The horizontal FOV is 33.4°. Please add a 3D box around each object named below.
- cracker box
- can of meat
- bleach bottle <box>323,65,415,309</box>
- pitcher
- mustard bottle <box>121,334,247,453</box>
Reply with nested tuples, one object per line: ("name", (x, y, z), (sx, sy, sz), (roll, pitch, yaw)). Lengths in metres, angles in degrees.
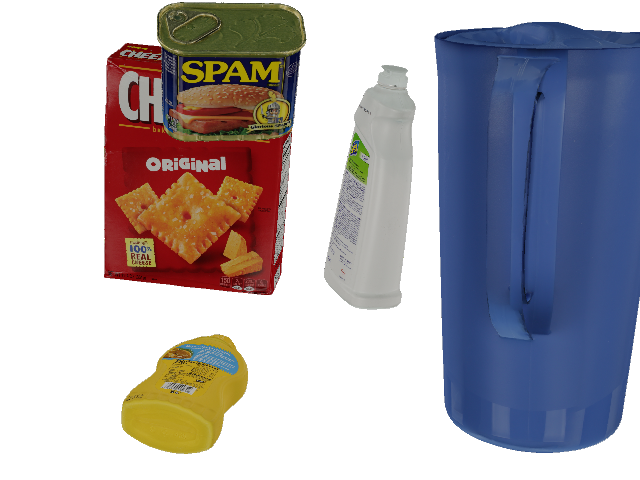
("cracker box", (-0.113, -0.063, 0.985), (0.164, 0.214, 0.072), (7, 23, 4))
("can of meat", (-0.065, -0.118, 0.762), (0.102, 0.057, 0.084), (-1, -43, -9))
("bleach bottle", (0.062, -0.059, 1.144), (0.068, 0.251, 0.103), (-1, 22, -26))
("pitcher", (0.126, -0.002, 0.619), (0.149, 0.243, 0.145), (-7, 17, -23))
("mustard bottle", (-0.128, 0.147, 1.108), (0.096, 0.058, 0.191), (9, 22, 10))
